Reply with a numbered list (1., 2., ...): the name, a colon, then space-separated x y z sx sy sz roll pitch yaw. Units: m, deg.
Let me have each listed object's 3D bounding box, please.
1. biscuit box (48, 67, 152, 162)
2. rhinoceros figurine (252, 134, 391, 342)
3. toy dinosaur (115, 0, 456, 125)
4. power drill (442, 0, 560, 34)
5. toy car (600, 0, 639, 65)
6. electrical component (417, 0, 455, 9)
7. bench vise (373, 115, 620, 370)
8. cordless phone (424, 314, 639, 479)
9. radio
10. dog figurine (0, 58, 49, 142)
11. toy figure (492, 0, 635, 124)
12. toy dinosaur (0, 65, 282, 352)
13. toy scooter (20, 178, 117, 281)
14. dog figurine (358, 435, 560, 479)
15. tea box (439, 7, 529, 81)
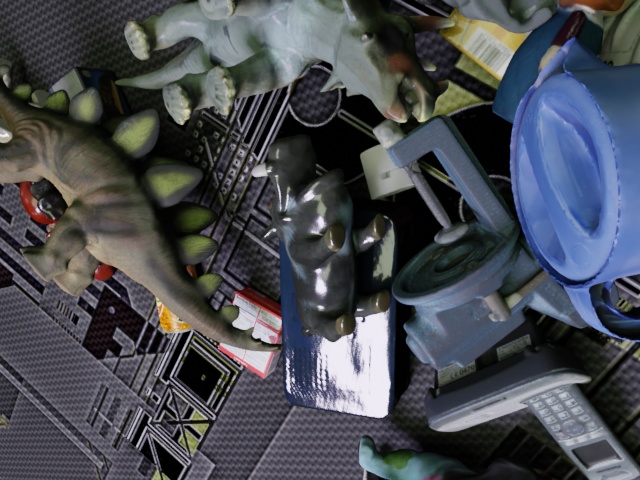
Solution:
1. biscuit box: -0.260 -0.113 0.676 0.059 0.063 0.202 -25 90 27
2. rhinoceros figurine: -0.001 -0.001 0.491 0.112 0.073 0.190 3 111 48
3. toy dinosaur: -0.058 -0.194 0.518 0.405 0.192 0.131 22 128 49
4. power drill: 0.151 -0.215 0.309 0.232 0.207 0.086 -27 120 37
5. toy car: 0.271 -0.189 0.380 0.056 0.073 0.201 36 99 -18
6. electrical component: 0.126 -0.258 0.486 0.063 0.021 0.094 23 110 20
7. bench vise: 0.139 -0.012 0.451 0.224 0.129 0.240 -34 100 10
8. cordless phone: 0.205 0.179 0.519 0.146 0.089 0.184 -34 104 27
9. radio: 0.029 0.068 0.575 0.131 0.073 0.229 5 104 24
10. dog figurine: -0.454 -0.130 0.757 0.172 0.121 0.190 50 130 11
11. toy figure: 0.181 -0.152 0.385 0.058 0.064 0.154 21 109 -20
12. toy dinosaur: -0.221 -0.030 0.585 0.198 0.105 0.471 -37 96 -13
13. toy scooter: -0.328 -0.029 0.689 0.075 0.135 0.184 -34 88 -12
14. dog figurine: 0.144 0.285 0.546 0.219 0.108 0.191 3 125 12
15. tea box: 0.191 -0.211 0.439 0.098 0.068 0.169 44 114 10
